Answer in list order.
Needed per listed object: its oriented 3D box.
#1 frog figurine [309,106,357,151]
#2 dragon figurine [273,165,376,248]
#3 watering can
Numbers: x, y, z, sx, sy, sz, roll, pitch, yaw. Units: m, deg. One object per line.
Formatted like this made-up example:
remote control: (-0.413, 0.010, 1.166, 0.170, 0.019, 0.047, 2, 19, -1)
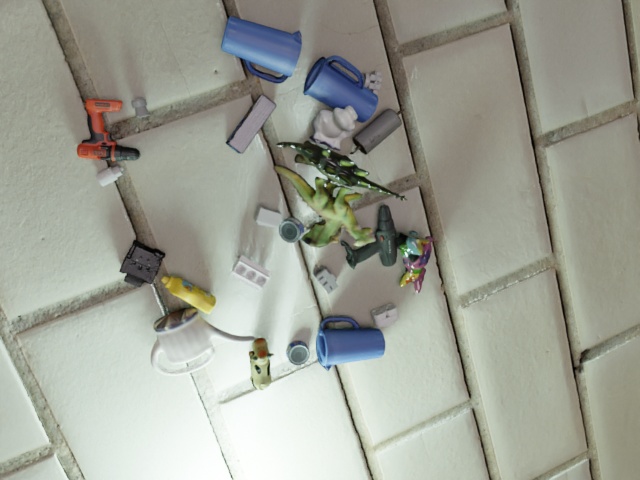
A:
frog figurine: (0.053, -0.392, 1.718, 0.137, 0.156, 0.125, 32, 30, -6)
dragon figurine: (0.005, -0.090, 1.779, 0.410, 0.242, 0.123, 18, 6, 1)
watering can: (-0.415, 0.326, 1.749, 0.349, 0.222, 0.105, -22, 15, -9)
